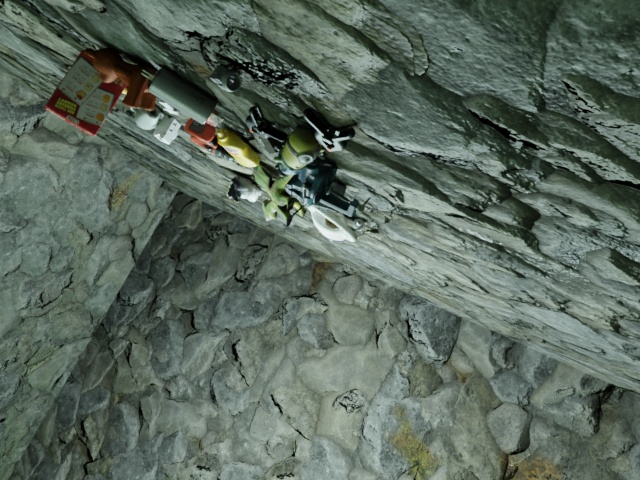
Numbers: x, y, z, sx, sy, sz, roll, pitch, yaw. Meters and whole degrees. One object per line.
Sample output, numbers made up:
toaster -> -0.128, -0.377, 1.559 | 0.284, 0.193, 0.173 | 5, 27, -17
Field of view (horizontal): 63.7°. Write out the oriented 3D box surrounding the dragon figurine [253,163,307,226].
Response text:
dragon figurine -> -0.159, -0.188, 1.811 | 0.245, 0.124, 0.400 | 38, 149, 22

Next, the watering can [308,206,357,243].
watering can -> 0.006, -0.098, 1.943 | 0.350, 0.104, 0.221 | 38, 173, 16

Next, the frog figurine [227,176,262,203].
frog figurine -> -0.322, -0.227, 2.297 | 0.160, 0.122, 0.137 | -11, -171, -38
